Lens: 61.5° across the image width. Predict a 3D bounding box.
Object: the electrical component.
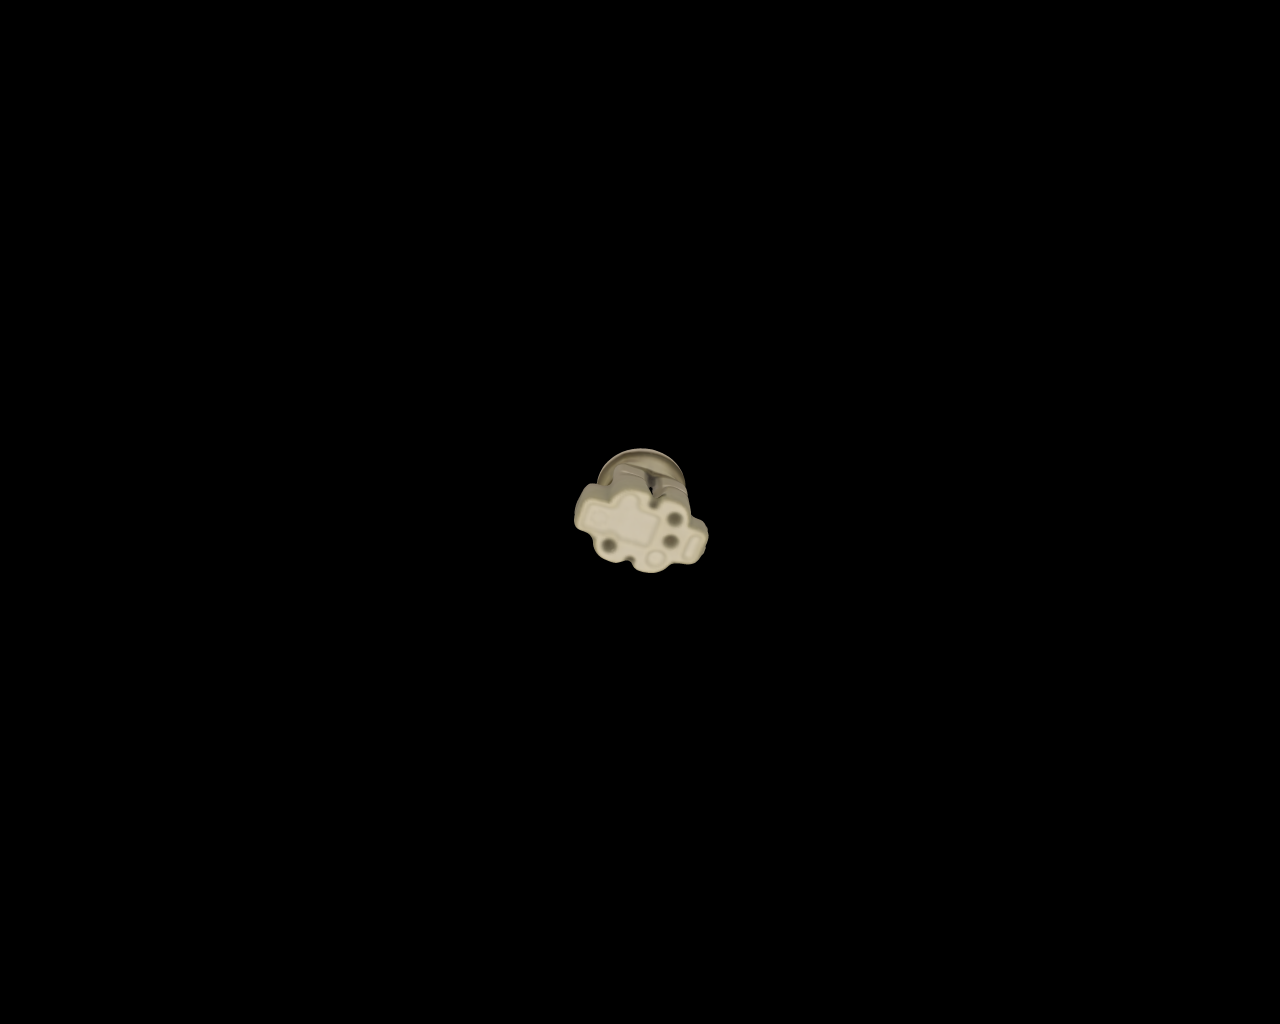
[{"bbox_3d":[0.001,-0.003,0.650,0.078,0.058,0.057,18,29,-10],"label":"electrical component"}]
